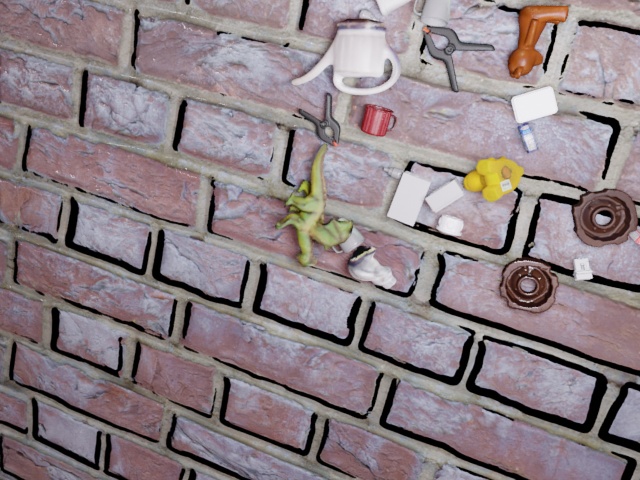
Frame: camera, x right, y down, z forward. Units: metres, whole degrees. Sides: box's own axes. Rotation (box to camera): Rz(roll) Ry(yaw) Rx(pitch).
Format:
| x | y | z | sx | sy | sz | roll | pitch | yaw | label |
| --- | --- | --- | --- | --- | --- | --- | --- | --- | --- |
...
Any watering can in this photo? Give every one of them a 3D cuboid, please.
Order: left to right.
| x | y | z | sx | sy | sz | roll | pitch | yaw | label |
| --- | --- | --- | --- | --- | --- | --- | --- | --- | --- |
| 0.078 | -0.563 | 1.583 | 0.348 | 0.105 | 0.222 | 7 | 103 | 15 | watering can |

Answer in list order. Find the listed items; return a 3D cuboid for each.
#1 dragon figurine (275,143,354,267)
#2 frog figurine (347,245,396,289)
| x | y | z | sx | sy | sz | roll | pitch | yaw | label |
| --- | --- | --- | --- | --- | --- | --- | --- | --- | --- |
| 0.005 | -0.085 | 1.686 | 0.244 | 0.123 | 0.404 | 34 | 111 | 12 | dragon figurine |
| 0.168 | 0.106 | 1.698 | 0.136 | 0.125 | 0.158 | -16 | 110 | 52 | frog figurine |
